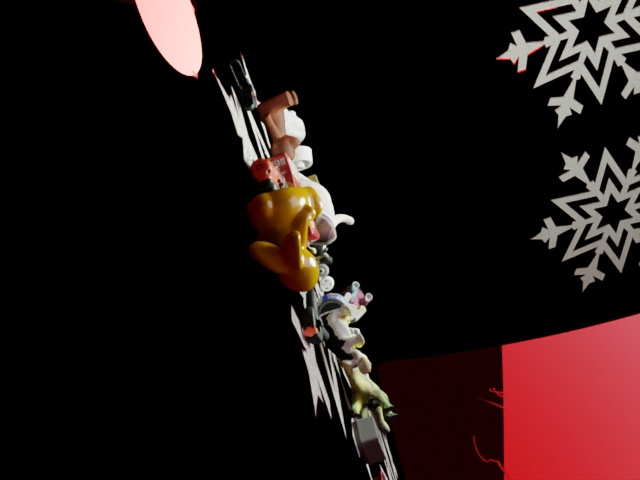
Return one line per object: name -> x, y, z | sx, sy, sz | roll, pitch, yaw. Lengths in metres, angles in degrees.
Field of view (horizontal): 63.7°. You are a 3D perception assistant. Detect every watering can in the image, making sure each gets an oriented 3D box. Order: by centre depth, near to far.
watering can -> 0.005, -0.076, 1.519 | 0.343, 0.103, 0.230 | 35, 32, -35

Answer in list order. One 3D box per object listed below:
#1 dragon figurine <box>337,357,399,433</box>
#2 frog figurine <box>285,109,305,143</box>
dragon figurine -> 0.121, 0.417, 1.505 | 0.401, 0.122, 0.248 | 69, -3, -56
frog figurine -> -0.113, -0.401, 1.758 | 0.155, 0.123, 0.141 | 85, 13, -45
